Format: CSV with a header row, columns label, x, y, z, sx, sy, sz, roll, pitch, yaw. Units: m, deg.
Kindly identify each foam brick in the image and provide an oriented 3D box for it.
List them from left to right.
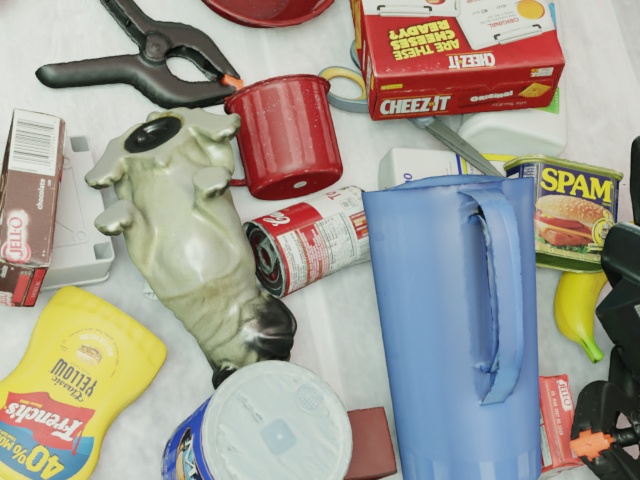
label,x,y,z,sx,sy,sz,roll,pitch,yaw
foam brick,0.017,0.161,0.813,0.052,0.078,0.051,-3,72,-22

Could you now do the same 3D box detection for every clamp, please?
label,x,y,z,sx,sy,sz,roll,pitch,yaw
clamp,-0.146,-0.167,0.906,0.171,0.039,0.120,13,78,-21
clamp,0.255,0.169,0.869,0.209,0.036,0.164,-1,68,-61

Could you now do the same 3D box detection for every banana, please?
label,x,y,z,sx,sy,sz,roll,pitch,yaw
banana,0.265,0.031,0.979,0.069,0.037,0.197,38,57,7

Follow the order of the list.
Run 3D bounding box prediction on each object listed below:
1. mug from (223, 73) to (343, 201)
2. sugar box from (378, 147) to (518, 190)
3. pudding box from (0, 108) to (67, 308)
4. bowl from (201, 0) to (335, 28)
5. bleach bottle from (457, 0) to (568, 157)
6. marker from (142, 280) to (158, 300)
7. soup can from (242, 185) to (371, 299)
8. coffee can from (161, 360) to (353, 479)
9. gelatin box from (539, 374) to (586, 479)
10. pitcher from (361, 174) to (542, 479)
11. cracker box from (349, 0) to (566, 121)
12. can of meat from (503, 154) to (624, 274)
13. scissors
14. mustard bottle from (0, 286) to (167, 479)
label,x,y,z,sx,sy,sz,roll,pitch,yaw
mug,-0.039,-0.080,0.891,0.117,0.093,0.081,-14,78,6
sugar box,0.142,-0.029,0.956,0.176,0.048,0.093,2,70,-16
pudding box,-0.203,-0.019,0.731,0.039,0.090,0.113,10,66,-19
bowl,-0.061,-0.250,0.963,0.162,0.055,0.162,7,67,-18
bleach bottle,0.185,-0.196,1.030,0.102,0.068,0.251,11,63,-15
marker,-0.124,-0.010,0.864,0.020,0.020,0.121,14,65,-15
soup can,-0.006,0.001,0.875,0.102,0.069,0.068,-21,78,-27
coffee can,-0.049,0.153,0.756,0.102,0.140,0.103,7,67,-18
gelatin box,0.181,0.155,0.870,0.030,0.089,0.073,-3,70,-12
pitcher,0.110,0.071,0.814,0.149,0.145,0.243,-9,95,-59
cracker box,0.112,-0.213,0.961,0.164,0.072,0.214,-5,59,-3
can of meat,0.206,-0.021,0.917,0.102,0.058,0.084,10,78,-17
scissors,0.070,-0.107,0.945,0.096,0.016,0.202,-23,59,-16
mustard bottle,-0.196,0.131,0.757,0.096,0.058,0.191,34,62,-4
